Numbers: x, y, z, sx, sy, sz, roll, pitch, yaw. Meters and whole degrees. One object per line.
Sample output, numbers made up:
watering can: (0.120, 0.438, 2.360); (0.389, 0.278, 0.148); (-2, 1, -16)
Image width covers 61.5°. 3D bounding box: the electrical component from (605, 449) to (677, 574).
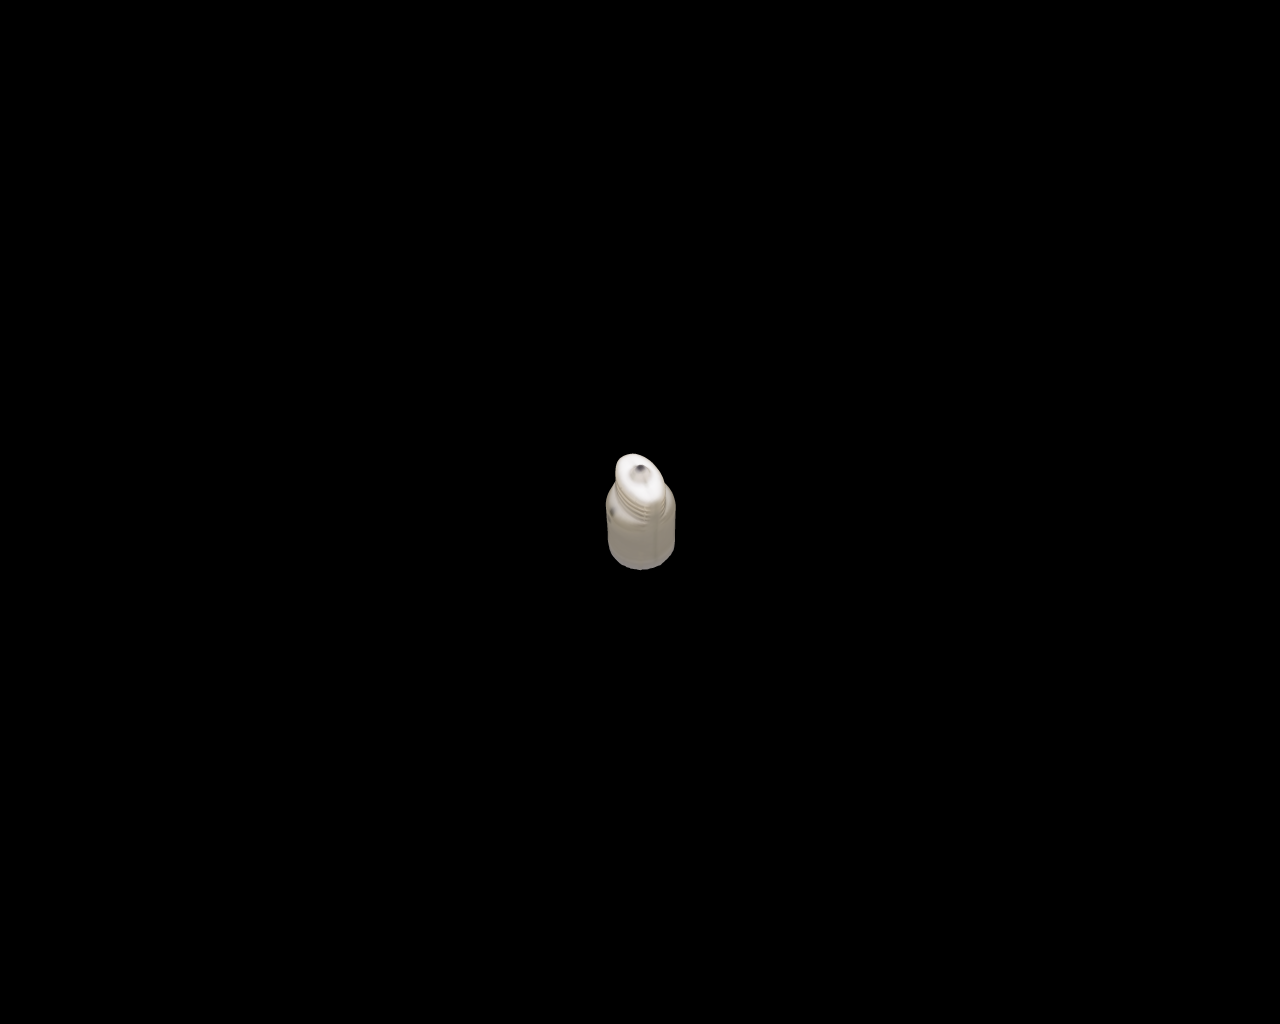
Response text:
electrical component: (0.001, -0.003, 0.650); (0.043, 0.043, 0.080); (0, -37, 0)
